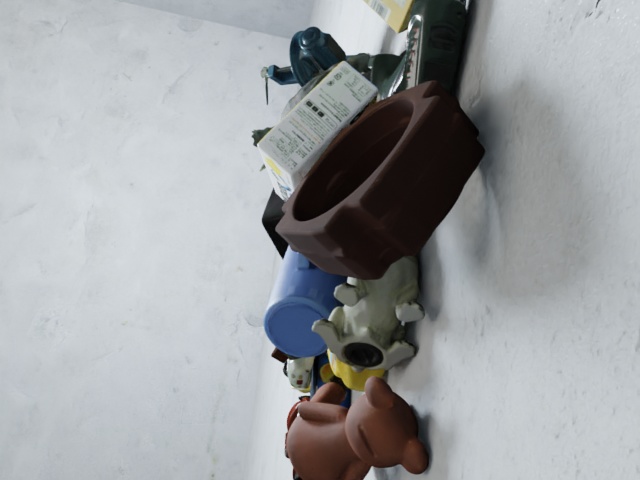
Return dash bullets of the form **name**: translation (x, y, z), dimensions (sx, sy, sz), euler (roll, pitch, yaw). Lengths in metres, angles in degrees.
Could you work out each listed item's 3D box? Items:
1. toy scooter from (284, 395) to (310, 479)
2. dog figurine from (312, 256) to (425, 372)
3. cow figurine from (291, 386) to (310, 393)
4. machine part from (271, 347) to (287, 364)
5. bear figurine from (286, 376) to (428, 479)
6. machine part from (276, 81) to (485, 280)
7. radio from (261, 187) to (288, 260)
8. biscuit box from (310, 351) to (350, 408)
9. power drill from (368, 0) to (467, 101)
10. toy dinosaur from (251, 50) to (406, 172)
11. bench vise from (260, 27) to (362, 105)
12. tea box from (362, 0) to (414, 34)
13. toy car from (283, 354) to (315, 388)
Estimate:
- **toy scooter**: translation (-0.032, 0.376, 1.045), dimensions (0.135, 0.075, 0.183), euler (-115, 31, -76)
- **dog figurine**: translation (0.074, 0.052, 0.687), dimensions (0.191, 0.121, 0.172), euler (-72, 7, -49)
- **cow figurine**: translation (-0.005, 0.249, 1.035), dimensions (0.167, 0.068, 0.098), euler (127, 157, -70)
- **machine part**: translation (-0.031, 0.178, 1.099), dimensions (0.179, 0.056, 0.179), euler (-56, -1, -2)
- **bear figurine**: translation (0.050, 0.217, 0.629), dimensions (0.196, 0.120, 0.132), euler (-41, -11, 37)
- **machine part**: translation (0.059, -0.059, 0.572), dimensions (0.201, 0.087, 0.201), euler (-53, 19, -15)
- **radio**: translation (-0.034, -0.013, 1.109), dimensions (0.229, 0.073, 0.131), euler (66, -153, -44)
- **biscuit box**: translation (0.019, 0.218, 0.922), dimensions (0.062, 0.059, 0.203), euler (111, 165, -59)
- **power drill**: translation (0.128, -0.246, 0.706), dimensions (0.207, 0.086, 0.232), euler (173, 103, -73)
- **toy dinosaur**: translation (-0.008, -0.232, 0.993), dimensions (0.192, 0.131, 0.405), euler (-35, 0, -27)
- **bench vise**: translation (-0.013, -0.360, 1.138), dimensions (0.223, 0.241, 0.128), euler (9, -98, -57)
- **tea box**: translation (0.125, -0.384, 0.729), dimensions (0.098, 0.068, 0.169), euler (50, 151, 13)
- **toy car**: translation (-0.033, 0.162, 0.941), dimensions (0.202, 0.056, 0.073), euler (-88, 4, -48)
